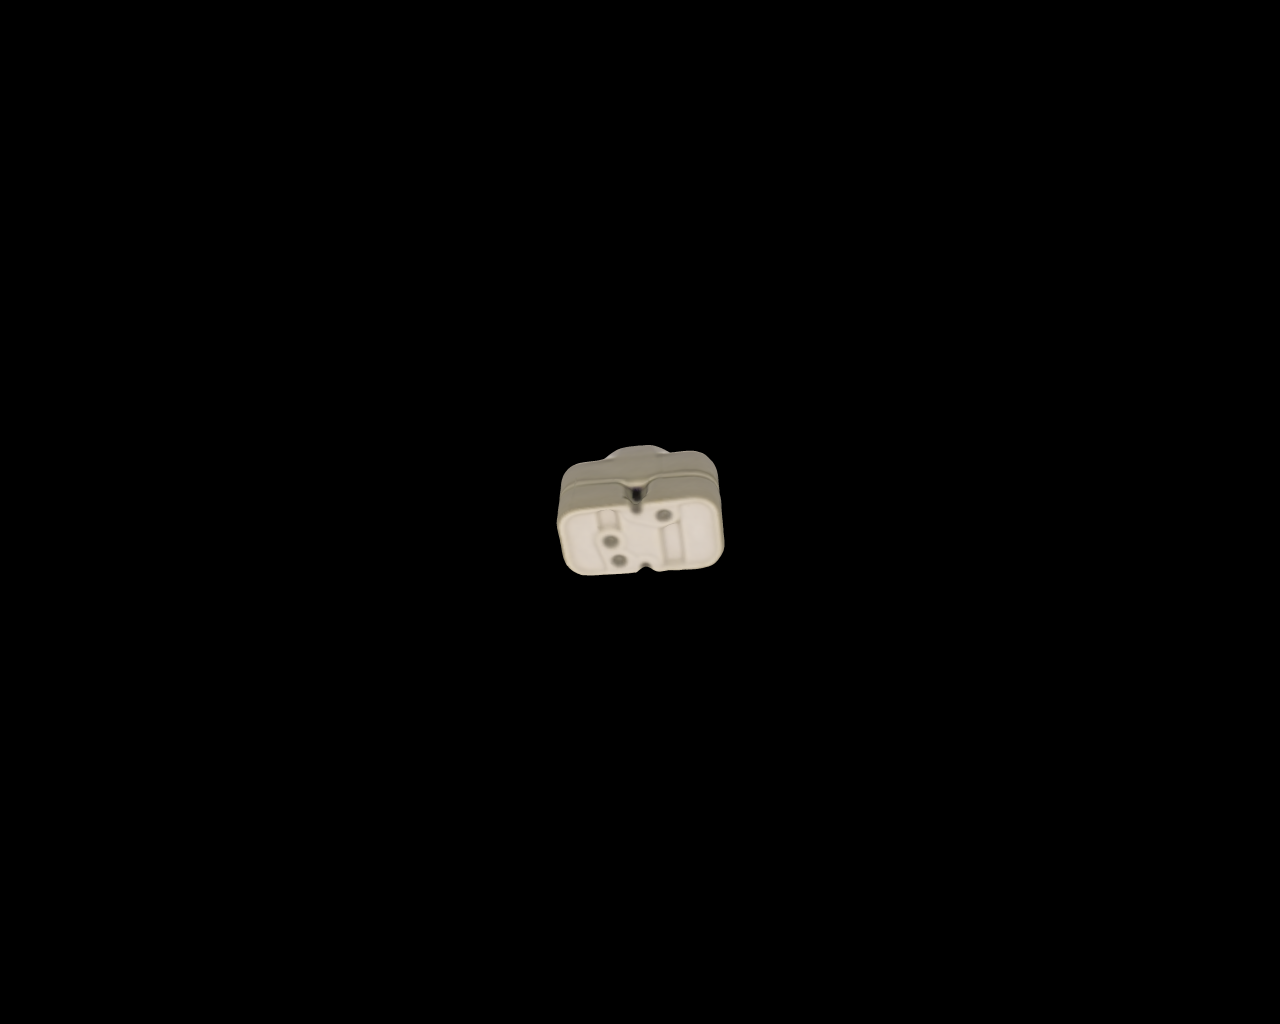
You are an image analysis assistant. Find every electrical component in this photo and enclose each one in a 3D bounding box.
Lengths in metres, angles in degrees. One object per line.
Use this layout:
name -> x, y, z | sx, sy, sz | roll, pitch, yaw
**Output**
electrical component -> 0.001, -0.003, 0.650 | 0.095, 0.053, 0.059 | -5, 37, 4
